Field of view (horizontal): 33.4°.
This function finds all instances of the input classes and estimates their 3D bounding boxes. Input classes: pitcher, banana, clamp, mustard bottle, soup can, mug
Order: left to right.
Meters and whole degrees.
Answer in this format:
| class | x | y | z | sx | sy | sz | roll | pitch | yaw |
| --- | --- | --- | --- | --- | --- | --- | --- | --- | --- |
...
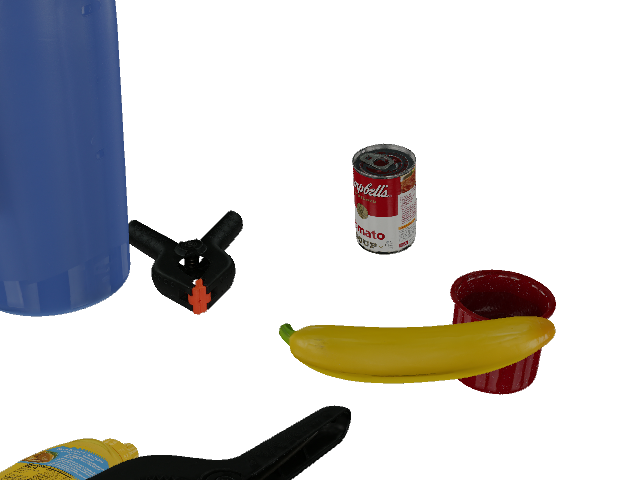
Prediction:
| class | x | y | z | sx | sy | sz | roll | pitch | yaw |
| --- | --- | --- | --- | --- | --- | --- | --- | --- | --- |
| pitcher | -0.197 | -0.073 | 0.693 | 0.149 | 0.243 | 0.145 | -5 | 27 | -6 |
| mustard bottle | -0.212 | 0.203 | 0.853 | 0.096 | 0.058 | 0.191 | 7 | 15 | 29 |
| clamp | -0.117 | 0.015 | 1.040 | 0.120 | 0.039 | 0.172 | -16 | 33 | -15 |
| clamp | -0.049 | 0.138 | 0.573 | 0.209 | 0.036 | 0.165 | 0 | 19 | -13 |
| soup can | 0.070 | -0.045 | 1.159 | 0.068 | 0.102 | 0.068 | -3 | 35 | 2 |
| banana | 0.062 | 0.071 | 0.736 | 0.198 | 0.037 | 0.069 | 0 | 29 | 9 |
| mug | 0.158 | 0.078 | 0.972 | 0.093 | 0.081 | 0.117 | -1 | 29 | -7 |
